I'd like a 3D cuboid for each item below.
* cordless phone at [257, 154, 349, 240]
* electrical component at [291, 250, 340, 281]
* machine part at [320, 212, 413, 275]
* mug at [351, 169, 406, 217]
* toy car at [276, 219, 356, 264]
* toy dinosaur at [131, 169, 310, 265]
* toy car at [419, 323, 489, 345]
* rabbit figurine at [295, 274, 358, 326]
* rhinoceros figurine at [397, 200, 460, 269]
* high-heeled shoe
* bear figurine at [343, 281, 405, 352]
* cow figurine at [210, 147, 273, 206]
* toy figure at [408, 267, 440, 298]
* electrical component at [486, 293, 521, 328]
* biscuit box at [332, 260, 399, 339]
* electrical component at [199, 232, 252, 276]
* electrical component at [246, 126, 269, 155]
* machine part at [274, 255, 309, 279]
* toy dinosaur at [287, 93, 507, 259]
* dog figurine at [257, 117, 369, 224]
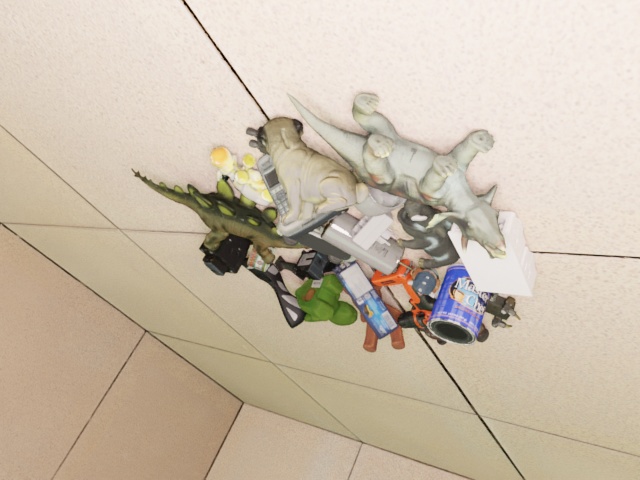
[{"bbox_3d":[-0.039,-0.107,1.069,0.147,0.089,0.184,-30,86,29],"label":"cordless phone"},{"bbox_3d":[-0.008,0.061,1.339,0.047,0.075,0.119,42,153,-28],"label":"electrical component"},{"bbox_3d":[0.091,0.004,1.147,0.243,0.079,0.079,30,153,-4],"label":"machine part"},{"bbox_3d":[0.093,-0.088,0.986,0.109,0.081,0.107,33,159,-7],"label":"mug"},{"bbox_3d":[-0.003,-0.004,1.220,0.202,0.056,0.073,22,145,-9],"label":"toy car"},{"bbox_3d":[-0.228,-0.062,1.300,0.472,0.105,0.198,15,144,3],"label":"toy dinosaur"},{"bbox_3d":[0.331,0.230,1.356,0.089,0.053,0.202,34,151,-21],"label":"toy car"},{"bbox_3d":[0.020,0.184,1.436,0.159,0.121,0.170,-14,139,44],"label":"rabbit figurine"},{"bbox_3d":[0.206,-0.015,1.015,0.112,0.073,0.190,0,143,44],"label":"rhinoceros figurine"},{"bbox_3d":[-0.142,0.149,1.535,0.249,0.145,0.086,22,152,6],"label":"high-heeled shoe"},{"bbox_3d":[0.140,0.192,1.383,0.120,0.132,0.195,-11,143,23],"label":"bear figurine"},{"bbox_3d":[-0.163,-0.135,1.151,0.167,0.068,0.098,34,158,-11],"label":"cow figurine"},{"bbox_3d":[0.214,0.082,1.099,0.064,0.057,0.154,3,180,11],"label":"toy figure"},{"bbox_3d":[0.393,0.153,1.170,0.078,0.045,0.102,23,152,6],"label":"electrical component"},{"bbox_3d":[0.110,0.140,1.288,0.202,0.059,0.063,57,177,-14],"label":"biscuit box"},{"bbox_3d":[-0.253,0.026,1.433,0.058,0.134,0.114,0,145,42],"label":"electrical component"},{"bbox_3d":[-0.099,-0.188,1.043,0.094,0.021,0.063,18,152,15],"label":"electrical component"},{"bbox_3d":[-0.054,0.077,1.449,0.139,0.039,0.084,13,155,22],"label":"machine part"},{"bbox_3d":[0.135,-0.115,0.870,0.405,0.131,0.192,28,153,13],"label":"toy dinosaur"},{"bbox_3d":[-0.012,-0.138,0.940,0.172,0.190,0.121,-13,-179,12],"label":"dog figurine"}]
